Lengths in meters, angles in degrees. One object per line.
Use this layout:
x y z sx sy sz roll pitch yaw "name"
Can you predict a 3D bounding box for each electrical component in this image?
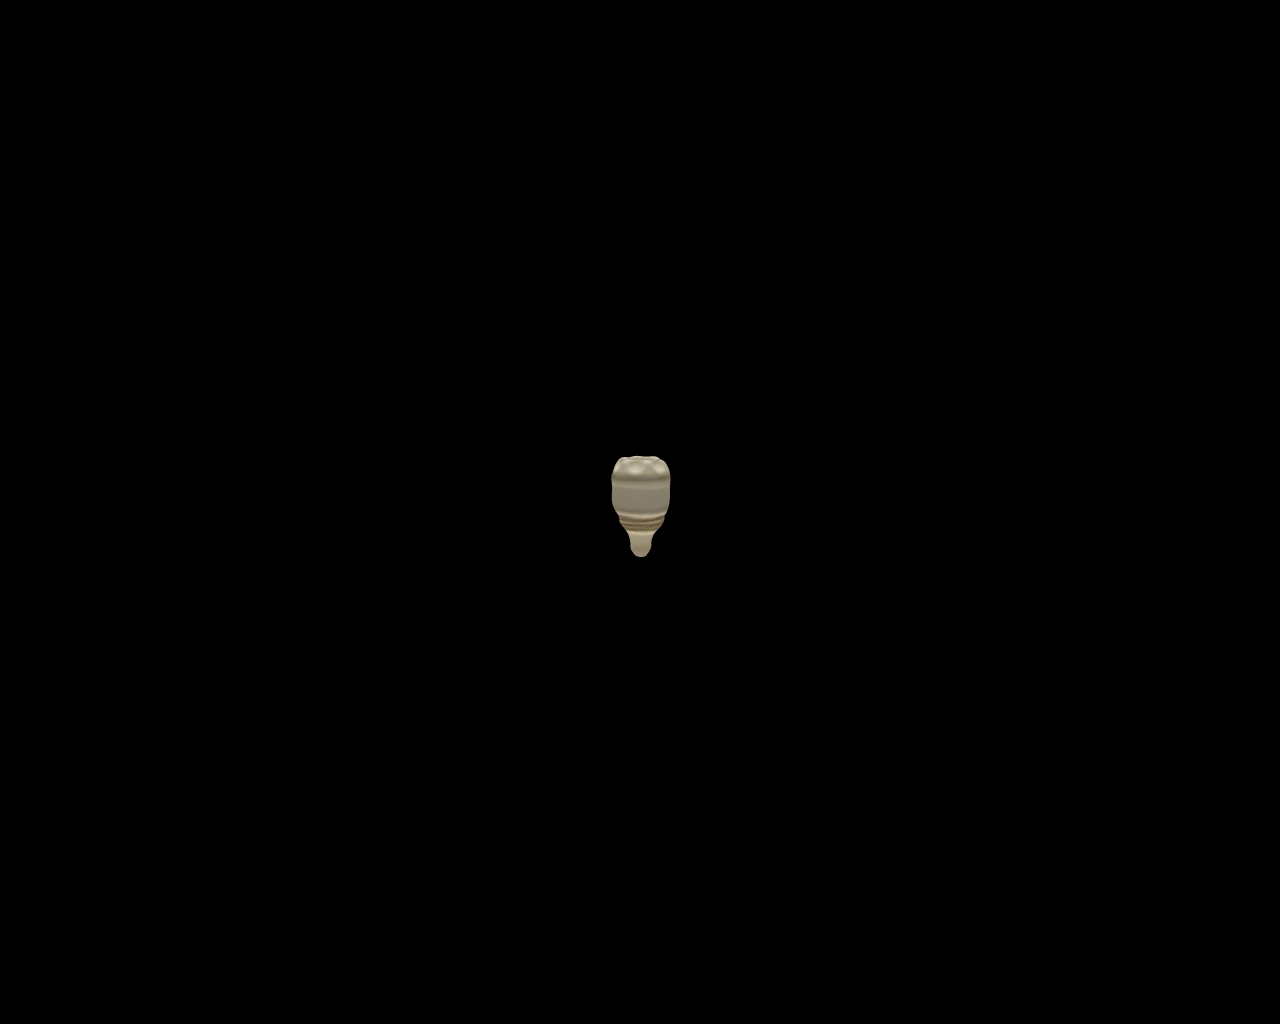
0.001 -0.003 0.650 0.035 0.061 0.035 0 9 0 "electrical component"
